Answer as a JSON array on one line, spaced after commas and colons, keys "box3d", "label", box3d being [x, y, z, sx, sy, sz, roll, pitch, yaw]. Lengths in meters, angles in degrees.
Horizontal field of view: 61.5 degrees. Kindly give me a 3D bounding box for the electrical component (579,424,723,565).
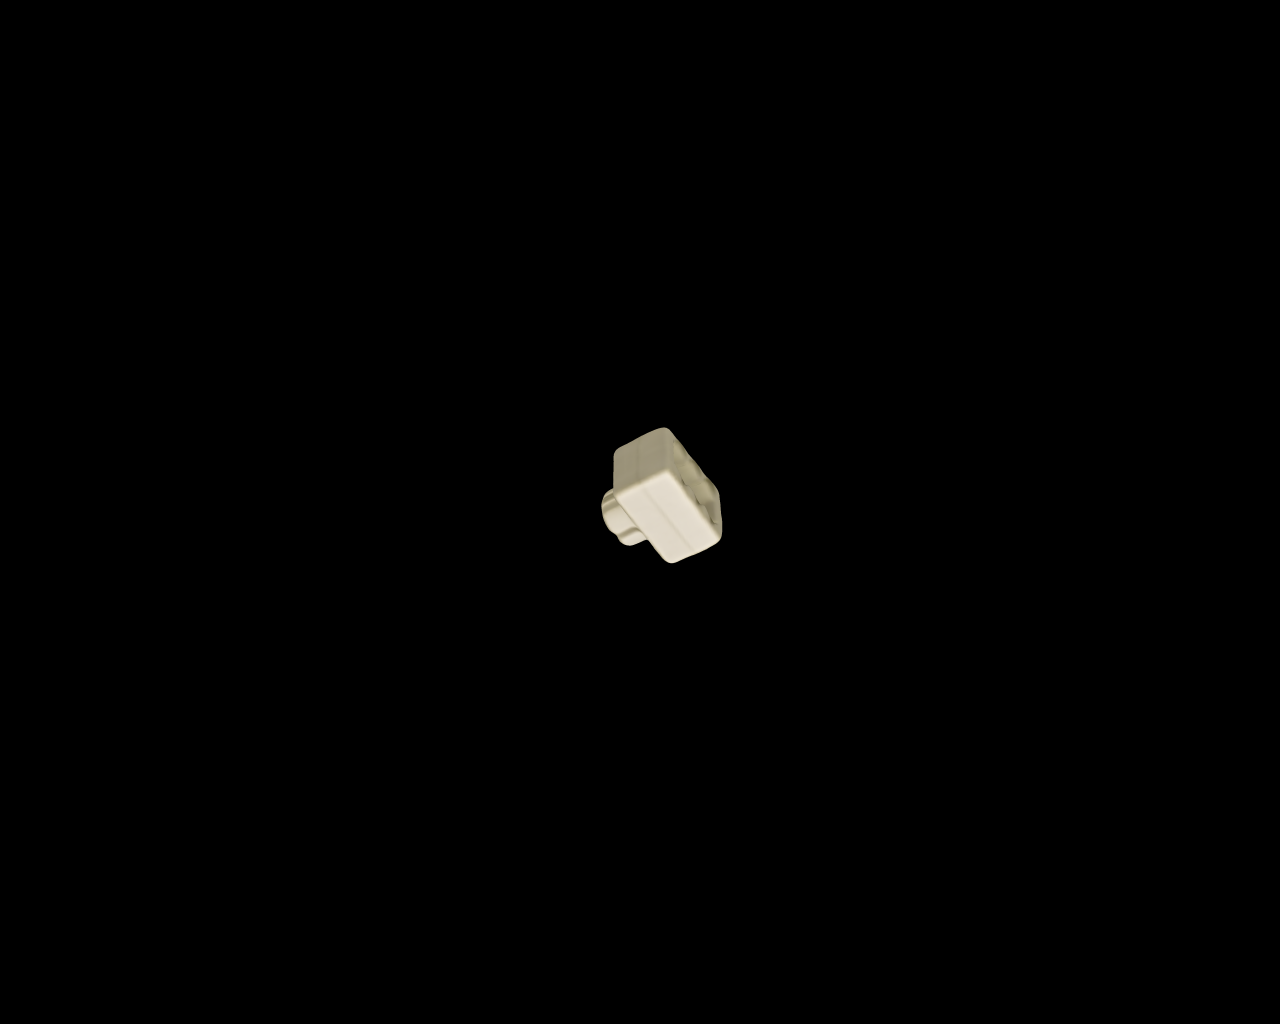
[{"box3d": [0.001, -0.003, 0.650, 0.076, 0.047, 0.065, -25, -54, 20], "label": "electrical component"}]
